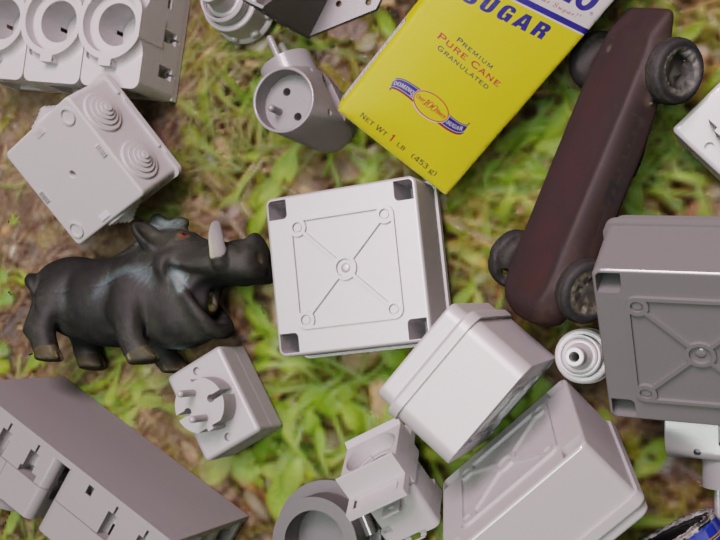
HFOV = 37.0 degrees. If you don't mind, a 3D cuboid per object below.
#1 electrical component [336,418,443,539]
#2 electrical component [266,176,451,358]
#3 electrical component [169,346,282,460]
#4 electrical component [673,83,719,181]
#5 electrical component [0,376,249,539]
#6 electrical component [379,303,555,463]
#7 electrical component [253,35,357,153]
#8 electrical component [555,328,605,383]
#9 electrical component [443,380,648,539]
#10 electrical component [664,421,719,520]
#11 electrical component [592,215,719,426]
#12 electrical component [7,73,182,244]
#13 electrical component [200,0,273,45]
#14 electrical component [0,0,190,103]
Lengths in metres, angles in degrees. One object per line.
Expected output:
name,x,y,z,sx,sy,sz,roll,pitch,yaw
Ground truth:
electrical component,0.021,0.137,0.690,0.042,0.081,0.063,-29,105,18
electrical component,0.000,0.000,0.714,0.109,0.056,0.108,-8,84,20
electrical component,-0.101,0.091,0.735,0.047,0.077,0.065,-32,76,16
electrical component,0.222,-0.090,0.626,0.065,0.077,0.047,-46,73,12
electrical component,-0.186,0.151,0.748,0.186,0.105,0.060,32,98,19
electrical component,0.067,0.065,0.655,0.057,0.113,0.078,42,101,15
electrical component,-0.043,-0.122,0.727,0.043,0.077,0.079,-28,77,17
electrical component,0.136,0.053,0.657,0.035,0.061,0.035,-1,86,20
electrical component,0.104,0.132,0.635,0.109,0.108,0.056,-43,97,13
electrical component,0.220,0.108,0.632,0.077,0.043,0.079,-1,87,20
electrical component,0.188,0.028,0.583,0.109,0.056,0.108,2,127,25
electrical component,-0.191,-0.077,0.766,0.100,0.048,0.099,-31,101,36
electrical component,-0.092,-0.189,0.757,0.048,0.062,0.048,-1,86,21
electrical component,-0.211,-0.179,0.802,0.150,0.062,0.089,8,89,21
